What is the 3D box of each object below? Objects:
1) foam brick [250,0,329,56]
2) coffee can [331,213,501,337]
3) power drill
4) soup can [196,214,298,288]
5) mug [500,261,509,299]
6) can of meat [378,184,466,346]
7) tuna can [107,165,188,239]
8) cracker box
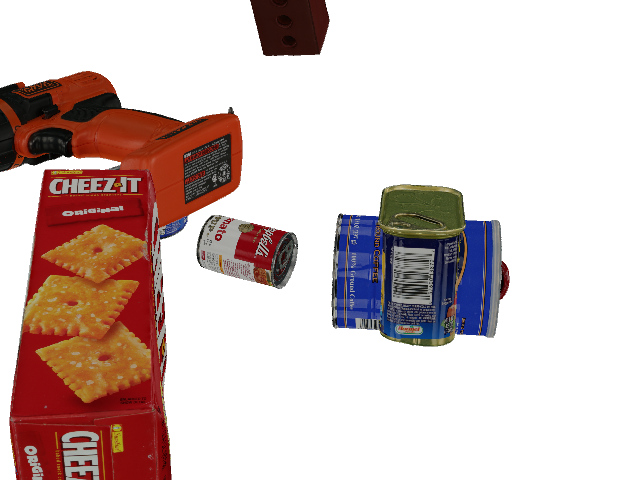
[{"bbox_3d":[-0.027,-0.203,0.912,0.053,0.051,0.078,1,-40,14],"label":"foam brick"},{"bbox_3d":[0.084,0.030,0.937,0.140,0.103,0.103,3,0,5],"label":"coffee can"},{"bbox_3d":[-0.161,-0.063,0.716,0.188,0.057,0.184,18,32,29],"label":"power drill"},{"bbox_3d":[-0.086,0.012,1.261,0.102,0.068,0.068,14,5,20],"label":"soup can"},{"bbox_3d":[0.146,0.039,1.158,0.117,0.081,0.093,8,26,11],"label":"mug"},{"bbox_3d":[0.069,0.016,0.739,0.057,0.084,0.102,3,19,5],"label":"can of meat"},{"bbox_3d":[-0.162,-0.035,0.977,0.086,0.034,0.086,7,32,-5],"label":"tuna can"},{"bbox_3d":[-0.118,0.082,0.582,0.072,0.164,0.214,-2,34,-8],"label":"cracker box"}]
